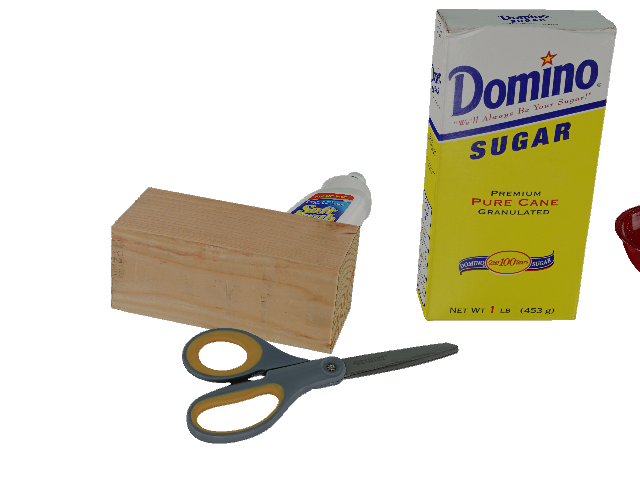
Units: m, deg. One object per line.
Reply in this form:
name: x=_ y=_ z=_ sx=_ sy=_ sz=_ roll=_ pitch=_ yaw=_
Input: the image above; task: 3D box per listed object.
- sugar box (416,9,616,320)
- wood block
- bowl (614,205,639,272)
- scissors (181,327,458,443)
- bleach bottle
sugar box: x=0.107 y=-0.040 z=0.606 sx=0.093 sy=0.176 sz=0.048 roll=-1 pitch=27 yaw=-3
wood block: x=-0.077 y=0.025 z=0.970 sx=0.206 sy=0.090 sz=0.090 roll=11 pitch=28 yaw=10
bowl: x=0.397 y=0.014 z=1.151 sx=0.162 sy=0.055 sz=0.162 roll=0 pitch=26 yaw=0
scissors: x=-0.009 y=0.081 z=0.755 sx=0.201 sy=0.096 sz=0.016 roll=-22 pitch=-34 yaw=-24
bleach bottle: x=-0.006 y=-0.017 z=1.342 sx=0.103 sy=0.068 sz=0.250 roll=9 pitch=34 yaw=20
